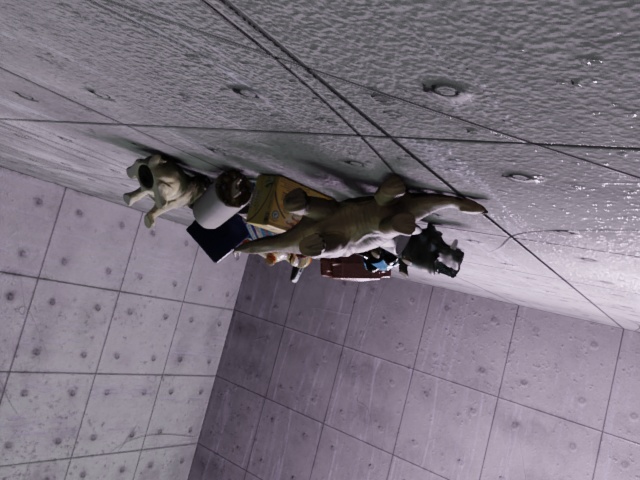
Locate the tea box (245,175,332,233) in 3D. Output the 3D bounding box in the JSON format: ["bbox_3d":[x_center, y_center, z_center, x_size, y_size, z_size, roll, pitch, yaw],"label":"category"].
[{"bbox_3d":[-0.050,-0.055,1.034,0.068,0.098,0.169,9,171,46],"label":"tea box"}]

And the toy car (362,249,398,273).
[{"bbox_3d":[0.164,0.013,1.246,0.103,0.109,0.162,-8,174,-26],"label":"toy car"}]

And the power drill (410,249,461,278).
[{"bbox_3d":[0.235,0.038,1.355,0.232,0.086,0.207,17,171,-40],"label":"power drill"}]

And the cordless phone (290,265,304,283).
[{"bbox_3d":[-0.060,0.033,1.552,0.089,0.184,0.146,19,176,9],"label":"cordless phone"}]

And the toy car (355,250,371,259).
[{"bbox_3d":[0.073,-0.020,1.094,0.053,0.089,0.202,27,-179,28],"label":"toy car"}]

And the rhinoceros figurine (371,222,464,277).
[{"bbox_3d":[0.187,0.012,1.060,0.191,0.112,0.073,26,152,25],"label":"rhinoceros figurine"}]

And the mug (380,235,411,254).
[{"bbox_3d":[0.115,-0.031,0.990,0.107,0.080,0.109,26,-173,21],"label":"mug"}]

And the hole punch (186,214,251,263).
[{"bbox_3d":[-0.232,-0.021,1.235,0.142,0.116,0.092,51,-172,-8],"label":"hole punch"}]

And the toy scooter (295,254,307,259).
[{"bbox_3d":[-0.002,-0.004,1.204,0.135,0.075,0.184,-19,-178,-42],"label":"toy scooter"}]

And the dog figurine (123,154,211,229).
[{"bbox_3d":[-0.299,-0.127,1.142,0.190,0.121,0.172,-29,168,-45],"label":"dog figurine"}]

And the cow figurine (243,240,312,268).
[{"bbox_3d":[-0.111,0.019,1.445,0.195,0.085,0.127,25,-159,15],"label":"cow figurine"}]

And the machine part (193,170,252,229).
[{"bbox_3d":[-0.201,-0.079,1.087,0.079,0.079,0.243,17,161,-23],"label":"machine part"}]

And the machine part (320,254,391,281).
[{"bbox_3d":[0.102,0.057,1.536,0.201,0.087,0.201,1,-173,1],"label":"machine part"}]

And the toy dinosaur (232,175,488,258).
[{"bbox_3d":[0.027,-0.017,0.862,0.472,0.105,0.198,-6,170,23],"label":"toy dinosaur"}]

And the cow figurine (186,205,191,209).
[{"bbox_3d":[-0.267,-0.088,1.299,0.167,0.098,0.068,14,-179,3],"label":"cow figurine"}]
